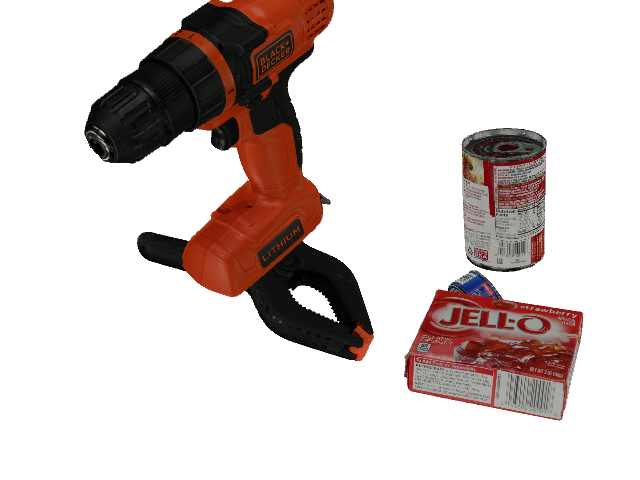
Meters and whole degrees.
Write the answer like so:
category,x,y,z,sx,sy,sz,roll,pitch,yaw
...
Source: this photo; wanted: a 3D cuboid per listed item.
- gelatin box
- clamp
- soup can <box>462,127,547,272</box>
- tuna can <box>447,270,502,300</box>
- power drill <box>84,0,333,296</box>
category,x,y,z,sx,sy,sz,roll,pitch,yaw
gelatin box,0.100,0.062,0.608,0.089,0.030,0.073,9,30,17
clamp,-0.043,0.029,0.915,0.164,0.210,0.036,-28,-27,-32
soup can,0.152,-0.033,0.881,0.068,0.102,0.068,-5,25,2
tuna can,0.187,0.080,1.261,0.033,0.086,0.086,-30,7,-12
power drill,-0.058,-0.054,0.656,0.057,0.188,0.184,31,55,27
